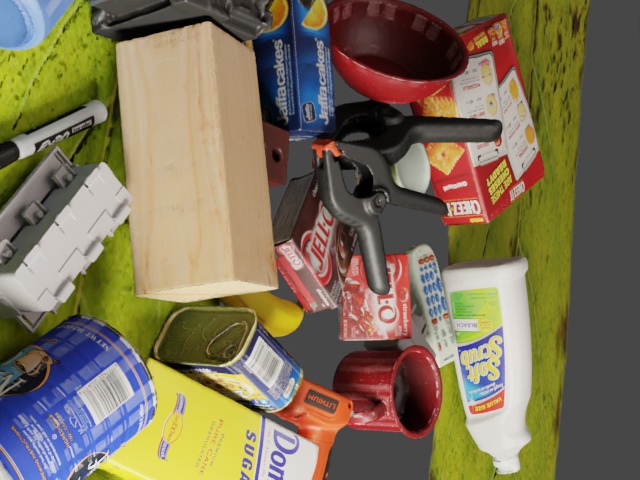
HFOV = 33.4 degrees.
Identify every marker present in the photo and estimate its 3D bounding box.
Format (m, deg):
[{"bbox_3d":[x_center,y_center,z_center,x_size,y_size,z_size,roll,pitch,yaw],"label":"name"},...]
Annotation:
[{"bbox_3d":[-0.212,-0.081,0.824,0.120,0.020,0.020,-37,114,-46],"label":"marker"}]

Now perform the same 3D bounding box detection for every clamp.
[{"bbox_3d":[0.058,-0.043,1.049,0.120,0.039,0.171,-47,122,-26],"label":"clamp"},{"bbox_3d":[0.079,-0.117,1.108,0.209,0.165,0.036,-36,147,-39],"label":"clamp"}]

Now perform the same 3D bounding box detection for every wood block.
[{"bbox_3d":[-0.100,-0.059,0.870,0.090,0.090,0.206,18,64,-69],"label":"wood block"}]

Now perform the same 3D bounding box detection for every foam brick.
[{"bbox_3d":[-0.072,-0.080,0.971,0.078,0.051,0.053,15,75,-49],"label":"foam brick"}]

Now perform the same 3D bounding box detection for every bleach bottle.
[{"bbox_3d":[0.209,0.149,1.250,0.067,0.103,0.251,-16,98,-52],"label":"bleach bottle"}]

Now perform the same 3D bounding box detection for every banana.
[{"bbox_3d":[-0.071,0.039,0.976,0.197,0.037,0.069,44,25,-43],"label":"banana"}]

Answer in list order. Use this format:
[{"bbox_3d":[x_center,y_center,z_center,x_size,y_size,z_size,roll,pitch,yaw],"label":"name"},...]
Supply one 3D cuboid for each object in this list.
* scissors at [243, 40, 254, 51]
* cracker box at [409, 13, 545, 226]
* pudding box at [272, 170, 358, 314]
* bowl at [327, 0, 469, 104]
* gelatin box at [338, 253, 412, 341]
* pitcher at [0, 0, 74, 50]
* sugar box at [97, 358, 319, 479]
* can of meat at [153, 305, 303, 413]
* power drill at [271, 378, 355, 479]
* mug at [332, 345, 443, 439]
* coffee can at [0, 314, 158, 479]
[{"bbox_3d":[-0.087,-0.239,0.977,0.096,0.016,0.202,-27,109,-75],"label":"scissors"},{"bbox_3d":[0.184,-0.146,1.278,0.163,0.072,0.213,-34,113,-46],"label":"cracker box"},{"bbox_3d":[-0.007,0.001,1.034,0.090,0.039,0.113,58,30,-30],"label":"pudding box"},{"bbox_3d":[0.071,-0.191,1.114,0.161,0.162,0.055,-39,155,-45],"label":"bowl"},{"bbox_3d":[0.055,0.058,1.097,0.030,0.073,0.089,136,-47,-83],"label":"gelatin box"},{"bbox_3d":[-0.184,-0.256,0.784,0.145,0.149,0.242,47,56,-37],"label":"pitcher"},{"bbox_3d":[-0.090,0.178,0.881,0.176,0.048,0.093,29,62,-20],"label":"sugar box"},{"bbox_3d":[-0.076,0.103,0.908,0.084,0.102,0.057,51,51,-38],"label":"can of meat"},{"bbox_3d":[-0.043,0.219,0.974,0.184,0.057,0.187,29,66,-43],"label":"power drill"},{"bbox_3d":[0.060,0.158,1.084,0.117,0.082,0.093,-31,110,-48],"label":"mug"},{"bbox_3d":[-0.199,0.131,0.752,0.140,0.103,0.103,-39,116,-46],"label":"coffee can"}]
